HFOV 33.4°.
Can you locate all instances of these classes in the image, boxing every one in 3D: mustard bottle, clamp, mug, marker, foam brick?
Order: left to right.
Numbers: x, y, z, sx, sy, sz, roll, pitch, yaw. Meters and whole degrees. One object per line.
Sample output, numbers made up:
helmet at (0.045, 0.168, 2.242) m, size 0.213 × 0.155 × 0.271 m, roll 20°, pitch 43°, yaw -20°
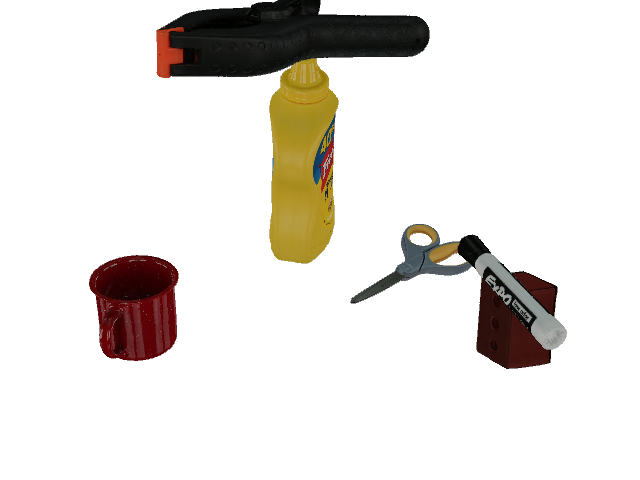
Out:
mug at (-0.199, 0.080, 1.126) m, size 0.093 × 0.081 × 0.117 m, roll 9°, pitch 32°, yaw 14°
clamp at (-0.031, -0.131, 0.666) m, size 0.171 × 0.039 × 0.120 m, roll -10°, pitch 22°, yaw -30°
mustard bottle at (-0.015, -0.079, 0.936) m, size 0.058 × 0.192 × 0.096 m, roll 10°, pitch 42°, yaw 10°
marker at (0.129, 0.032, 0.737) m, size 0.020 × 0.020 × 0.121 m, roll 0°, pitch 32°, yaw -26°
foam brick at (0.183, 0.074, 0.998) m, size 0.051 × 0.078 × 0.053 m, roll -7°, pitch 18°, yaw -26°

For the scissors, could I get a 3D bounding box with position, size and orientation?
scissors at (0.089, 0.022, 1.205) m, size 0.201 × 0.016 × 0.096 m, roll -12°, pitch 42°, yaw -34°
